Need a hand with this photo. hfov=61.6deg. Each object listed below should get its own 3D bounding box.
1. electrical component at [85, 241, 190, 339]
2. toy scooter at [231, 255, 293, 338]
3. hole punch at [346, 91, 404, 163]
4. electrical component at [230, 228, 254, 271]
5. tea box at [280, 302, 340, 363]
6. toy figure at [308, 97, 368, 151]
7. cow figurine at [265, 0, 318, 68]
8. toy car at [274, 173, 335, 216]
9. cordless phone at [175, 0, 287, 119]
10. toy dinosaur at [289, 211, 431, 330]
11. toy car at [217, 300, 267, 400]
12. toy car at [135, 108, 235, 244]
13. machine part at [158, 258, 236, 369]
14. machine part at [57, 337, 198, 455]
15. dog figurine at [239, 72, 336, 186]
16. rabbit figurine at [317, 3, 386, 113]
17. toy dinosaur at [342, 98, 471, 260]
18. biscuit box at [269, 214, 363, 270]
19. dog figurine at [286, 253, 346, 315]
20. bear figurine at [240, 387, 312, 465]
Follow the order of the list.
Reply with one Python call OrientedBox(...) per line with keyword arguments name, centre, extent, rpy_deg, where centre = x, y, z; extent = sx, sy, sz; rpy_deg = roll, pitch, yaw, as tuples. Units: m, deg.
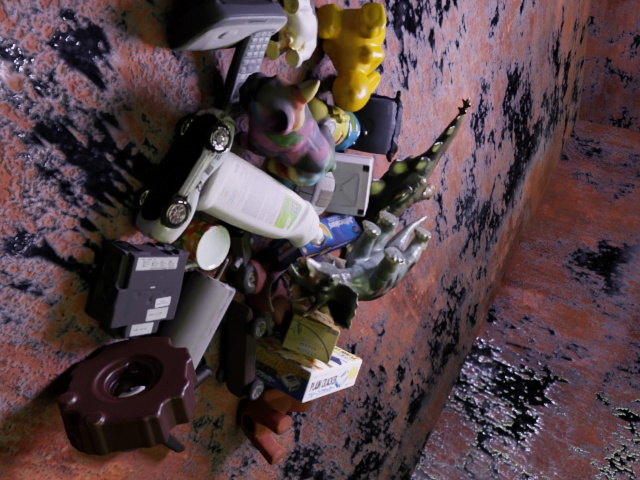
OrientedBox(name="electrical component", centre=(-0.252, 0.070, 0.740), extent=(0.115, 0.058, 0.134), rpy_deg=(6, 104, -57))
OrientedBox(name="toy scooter", centre=(-0.090, 0.085, 0.999), extent=(0.135, 0.075, 0.183), rpy_deg=(-50, 141, -34))
OrientedBox(name="hole punch", centre=(0.097, -0.231, 1.067), extent=(0.092, 0.116, 0.142), rpy_deg=(-14, 120, -45))
OrientedBox(name="electrical component", centre=(-0.132, 0.009, 0.900), extent=(0.094, 0.021, 0.063), rpy_deg=(-69, 162, -57))
OrientedBox(name="tea box", centre=(-0.024, 0.178, 1.061), extent=(0.169, 0.098, 0.068), rpy_deg=(-153, -96, -86))
OrientedBox(name="toy figure", centre=(0.014, -0.207, 0.972), extent=(0.180, 0.089, 0.082), rpy_deg=(-11, 134, -59))
OrientedBox(name="cow figurine", centre=(-0.037, -0.356, 0.809), extent=(0.098, 0.068, 0.167), rpy_deg=(-46, 147, -44))
OrientedBox(name="toy car", centre=(-0.030, -0.092, 0.954), extent=(0.109, 0.103, 0.161), rpy_deg=(6, 102, -58))
OrientedBox(name="cordless phone", centre=(-0.133, -0.242, 0.730), extent=(0.146, 0.089, 0.184), rpy_deg=(-30, 151, -48))
OrientedBox(name="toy dinosaur", centre=(0.105, 0.055, 1.036), extent=(0.405, 0.131, 0.192), rpy_deg=(-12, 141, -56))
OrientedBox(name="toy car", centre=(-0.140, 0.198, 0.972), extent=(0.053, 0.089, 0.201), rpy_deg=(-25, 127, -50))
OrientedBox(name="toy car", centre=(-0.183, -0.091, 0.733), extent=(0.201, 0.074, 0.056), rpy_deg=(-63, 146, -10))
OrientedBox(name="machine part", centre=(-0.203, 0.136, 0.841), extent=(0.243, 0.079, 0.079), rpy_deg=(-64, 150, -8))
OrientedBox(name="machine part", centre=(-0.248, 0.197, 0.709), extent=(0.179, 0.180, 0.056), rpy_deg=(-34, 132, -45))
OrientedBox(name="dog figurine", centre=(-0.036, -0.158, 0.774), extent=(0.191, 0.219, 0.108), rpy_deg=(37, 83, -15))
OrientedBox(name="rabbit figurine", centre=(0.052, -0.304, 0.941), extent=(0.162, 0.122, 0.173), rpy_deg=(47, 44, -81))
OrientedBox(name="toy dinosaur", centre=(0.172, -0.111, 1.147), extent=(0.471, 0.105, 0.198), rpy_deg=(-54, 166, 28))
OrientedBox(name="biscuit box", centre=(-0.002, -0.003, 1.018), extent=(0.063, 0.059, 0.202), rpy_deg=(-36, 170, 38))
OrientedBox(name="dog figurine", centre=(-0.015, 0.084, 1.125), extent=(0.190, 0.121, 0.172), rpy_deg=(17, 120, -32))
OrientedBox(name="bear figurine", centre=(-0.072, 0.362, 1.149), extent=(0.196, 0.132, 0.120), rpy_deg=(-12, 123, -48))
